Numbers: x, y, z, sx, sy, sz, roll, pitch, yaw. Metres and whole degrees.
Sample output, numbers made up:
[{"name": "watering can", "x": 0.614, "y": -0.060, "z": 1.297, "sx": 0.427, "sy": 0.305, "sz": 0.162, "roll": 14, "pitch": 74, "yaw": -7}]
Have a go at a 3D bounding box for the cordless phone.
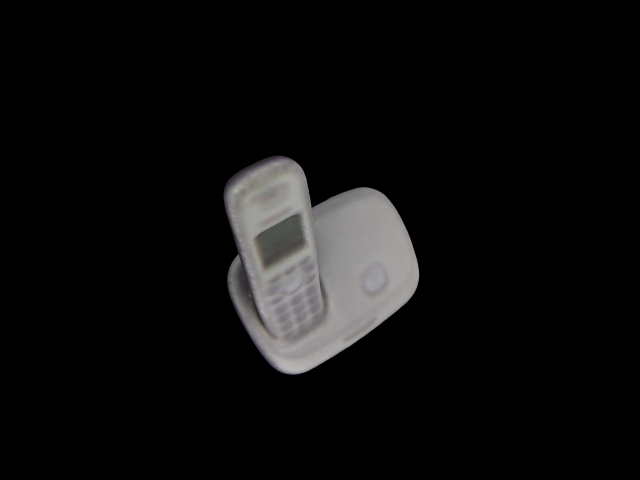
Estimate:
[{"name": "cordless phone", "x": 0.004, "y": 0.001, "z": 0.400, "sx": 0.148, "sy": 0.185, "sz": 0.094, "roll": -33, "pitch": 62, "yaw": -20}]
